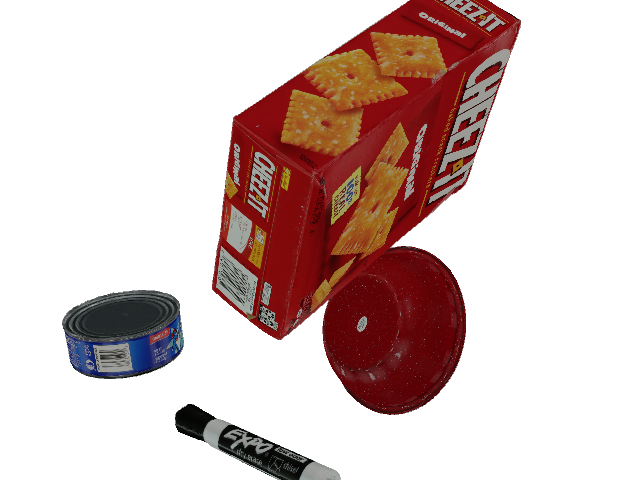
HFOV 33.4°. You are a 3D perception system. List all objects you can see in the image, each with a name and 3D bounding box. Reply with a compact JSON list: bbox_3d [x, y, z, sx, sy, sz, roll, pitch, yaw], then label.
[{"bbox_3d":[-0.144,0.068,0.784,0.086,0.034,0.086,-5,20,2],"label":"tuna can"},{"bbox_3d":[-0.040,0.122,0.622,0.121,0.020,0.020,16,10,37],"label":"marker"},{"bbox_3d":[0.030,-0.054,0.700,0.072,0.164,0.213,38,53,20],"label":"cracker box"},{"bbox_3d":[0.055,0.080,0.997,0.162,0.162,0.055,0,-11,43],"label":"bowl"}]
